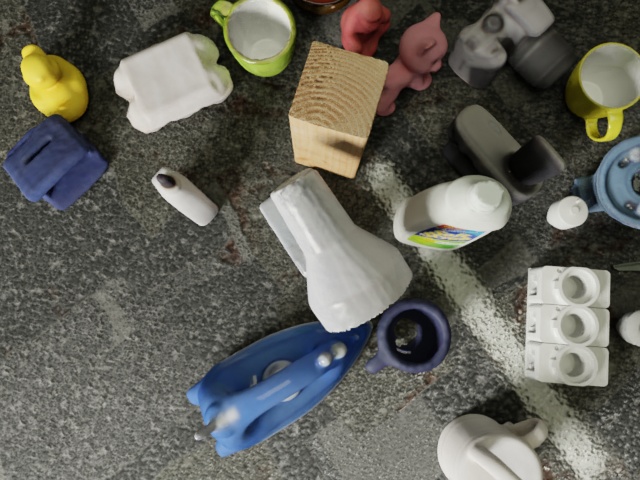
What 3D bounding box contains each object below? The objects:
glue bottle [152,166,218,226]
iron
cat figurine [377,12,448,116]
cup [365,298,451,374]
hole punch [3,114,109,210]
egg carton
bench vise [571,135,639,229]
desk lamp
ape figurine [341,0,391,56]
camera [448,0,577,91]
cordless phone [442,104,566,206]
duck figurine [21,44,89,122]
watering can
[{"bbox_3d":[-0.176,-0.061,0.715,0.078,0.173,0.037,39,85,3],"label":"glue bottle"},{"bbox_3d":[-0.040,0.170,0.709,0.258,0.141,0.118,-31,85,-4],"label":"iron"},{"bbox_3d":[0.119,-0.239,0.767,0.128,0.117,0.067,-39,86,-4],"label":"cat figurine"},{"bbox_3d":[0.105,0.130,0.740,0.118,0.095,0.091,-37,86,-4],"label":"cup"},{"bbox_3d":[-0.359,-0.106,0.758,0.101,0.091,0.109,43,85,4],"label":"hole punch"},{"bbox_3d":[-0.201,-0.215,0.783,0.150,0.069,0.107,-26,85,-3],"label":"egg carton"},{"bbox_3d":[0.447,-0.090,0.706,0.207,0.219,0.121,-23,85,-3],"label":"bench vise"},{"bbox_3d":[0.006,0.002,0.692,0.118,0.213,0.203,-35,85,-4],"label":"desk lamp"},{"bbox_3d":[0.064,-0.300,0.785,0.078,0.092,0.076,-26,85,-3],"label":"ape figurine"},{"bbox_3d":[0.274,-0.265,0.781,0.143,0.101,0.137,-43,86,-5],"label":"camera"},{"bbox_3d":[0.237,-0.120,0.723,0.094,0.185,0.147,-43,86,-5],"label":"cordless phone"},{"bbox_3d":[-0.365,-0.214,0.772,0.077,0.086,0.104,-27,85,-3],"label":"duck figurine"},{"bbox_3d":[0.204,0.282,0.676,0.101,0.194,0.173,26,84,2],"label":"watering can"}]
